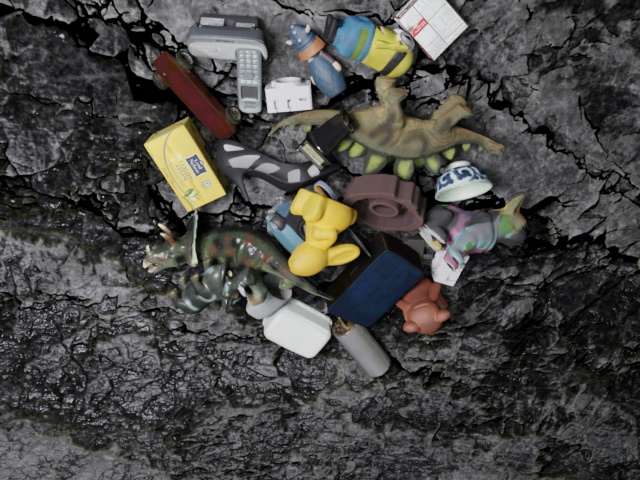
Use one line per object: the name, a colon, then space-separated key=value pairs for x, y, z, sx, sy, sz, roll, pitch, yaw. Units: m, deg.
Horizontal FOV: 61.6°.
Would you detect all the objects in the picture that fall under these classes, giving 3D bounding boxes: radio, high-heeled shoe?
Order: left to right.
high-heeled shoe: x=-0.090 y=-0.173 z=1.142 sx=0.249 sy=0.086 sz=0.145 roll=-18 pitch=88 yaw=-12
radio: x=0.127 y=0.099 z=1.261 sx=0.131 sy=0.073 sz=0.229 roll=27 pitch=123 yaw=-23

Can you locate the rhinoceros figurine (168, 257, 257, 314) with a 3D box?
rhinoceros figurine: x=-0.219 y=0.100 z=1.102 sx=0.190 sy=0.073 sz=0.112 roll=-25 pitch=109 yaw=22

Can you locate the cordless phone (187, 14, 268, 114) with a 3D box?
cordless phone: x=-0.174 y=-0.330 z=1.037 sx=0.147 sy=0.089 sz=0.184 roll=2 pitch=136 yaw=-4

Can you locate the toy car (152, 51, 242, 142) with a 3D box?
toy car: x=-0.243 y=-0.285 z=1.066 sx=0.089 sy=0.053 sz=0.202 roll=-26 pitch=117 yaw=34

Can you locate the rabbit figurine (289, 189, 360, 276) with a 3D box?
rabbit figurine: x=-0.002 y=-0.003 z=1.111 sx=0.162 sy=0.122 sz=0.173 roll=24 pitch=87 yaw=-36

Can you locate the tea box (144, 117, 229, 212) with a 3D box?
tea box: x=-0.275 y=-0.157 z=1.125 sx=0.098 sy=0.068 sz=0.169 roll=-25 pitch=116 yaw=11

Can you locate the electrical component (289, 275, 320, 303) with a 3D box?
electrical component: x=-0.031 y=0.106 z=1.272 sx=0.048 sy=0.075 sz=0.119 roll=-36 pitch=129 yaw=17

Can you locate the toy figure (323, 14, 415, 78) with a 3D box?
toy figure: x=0.094 y=-0.369 z=1.020 sx=0.180 sy=0.082 sz=0.089 roll=9 pitch=147 yaw=-16

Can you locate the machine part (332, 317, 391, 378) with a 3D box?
machine part: x=0.107 y=0.269 z=1.369 sx=0.079 sy=0.079 sz=0.243 roll=-32 pitch=116 yaw=14

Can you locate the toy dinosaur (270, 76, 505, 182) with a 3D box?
toy dinosaur: x=0.137 y=-0.221 z=1.091 sx=0.472 sy=0.105 sz=0.198 roll=15 pitch=122 yaw=2

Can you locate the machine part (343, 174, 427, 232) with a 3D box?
machine part: x=0.139 y=-0.078 z=1.144 sx=0.179 sy=0.056 sz=0.179 roll=11 pitch=157 yaw=5

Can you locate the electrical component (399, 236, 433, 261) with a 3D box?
electrical component: x=0.224 y=0.022 z=1.271 sx=0.094 sy=0.021 sz=0.063 roll=1 pitch=119 yaw=-4

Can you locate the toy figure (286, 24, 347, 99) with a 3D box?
toy figure: x=-0.006 y=-0.349 z=1.041 sx=0.064 sy=0.058 sz=0.154 roll=-33 pitch=110 yaw=7

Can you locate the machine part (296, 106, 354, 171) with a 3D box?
machine part: x=0.017 y=-0.199 z=1.066 sx=0.084 sy=0.039 sz=0.139 roll=44 pitch=129 yaw=-4

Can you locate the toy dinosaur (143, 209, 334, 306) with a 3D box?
toy dinosaur: x=-0.170 y=0.032 z=1.161 sx=0.405 sy=0.131 sz=0.191 roll=3 pitch=128 yaw=14

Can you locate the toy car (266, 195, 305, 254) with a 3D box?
toy car: x=-0.063 y=-0.017 z=1.191 sx=0.161 sy=0.109 sz=0.103 roll=41 pitch=143 yaw=-21

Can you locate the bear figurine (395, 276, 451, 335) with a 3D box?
bear figurine: x=0.247 y=0.168 z=1.253 sx=0.120 sy=0.196 sz=0.131 roll=-26 pitch=118 yaw=8

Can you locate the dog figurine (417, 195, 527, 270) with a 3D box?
dog figurine: x=0.348 y=-0.041 z=1.195 sx=0.219 sy=0.108 sz=0.192 roll=-35 pitch=72 yaw=-8

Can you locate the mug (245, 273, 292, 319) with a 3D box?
mug: x=-0.139 y=0.136 z=1.284 sx=0.109 sy=0.081 sz=0.107 roll=28 pitch=123 yaw=-22
